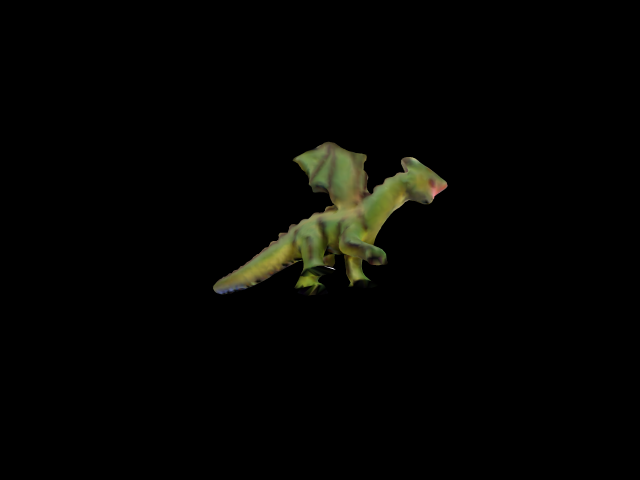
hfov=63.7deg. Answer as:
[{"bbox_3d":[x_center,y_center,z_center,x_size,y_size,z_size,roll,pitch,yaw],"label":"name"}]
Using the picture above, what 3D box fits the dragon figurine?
[{"bbox_3d":[0.003,-0.043,0.850,0.409,0.247,0.120,-7,-23,18],"label":"dragon figurine"}]
